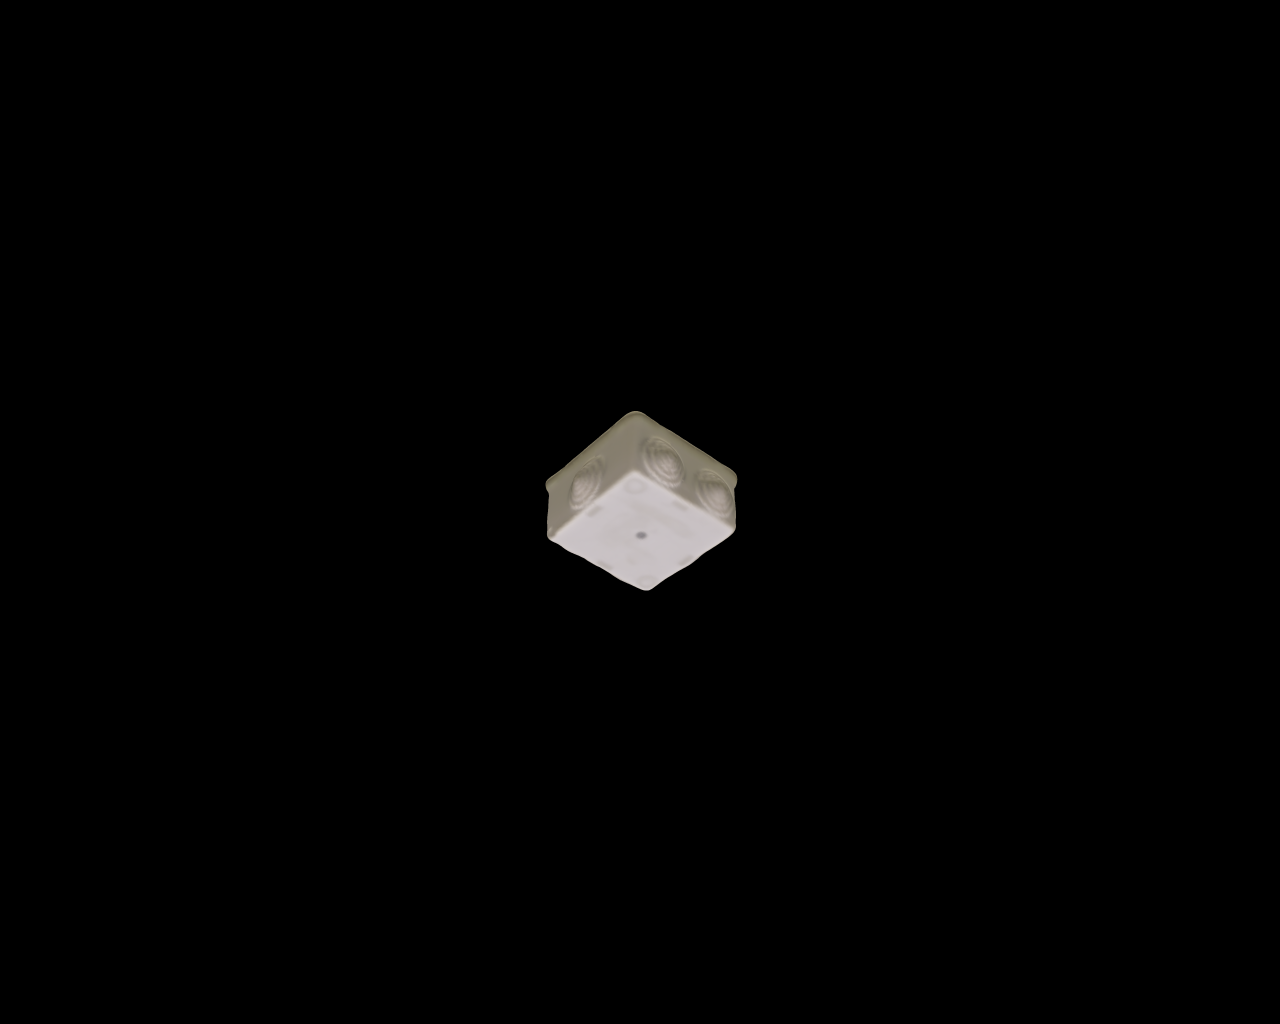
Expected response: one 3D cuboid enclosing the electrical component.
[{"bbox_3d":[0.001,-0.003,0.650,0.099,0.048,0.099,31,-50,-30],"label":"electrical component"}]
